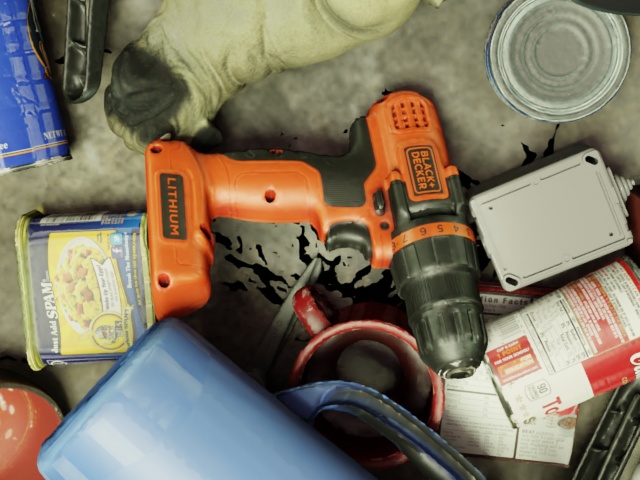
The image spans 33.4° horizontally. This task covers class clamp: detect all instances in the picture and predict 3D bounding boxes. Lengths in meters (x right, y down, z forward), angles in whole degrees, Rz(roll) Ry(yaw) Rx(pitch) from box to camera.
[{"bbox_3d":[-0.147,-0.179,0.620,0.039,0.120,0.171,8,71,34],"label":"clamp"},{"bbox_3d":[0.156,0.177,0.660,0.036,0.164,0.210,27,136,30],"label":"clamp"}]

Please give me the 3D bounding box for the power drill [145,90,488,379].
[{"bbox_3d":[-0.004,0.001,0.615,0.187,0.057,0.184,-5,60,-8],"label":"power drill"}]

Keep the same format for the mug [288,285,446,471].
[{"bbox_3d":[0.023,0.077,0.666,0.093,0.081,0.117,-40,94,10],"label":"mug"}]

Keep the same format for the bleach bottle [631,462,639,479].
[{"bbox_3d":[0.226,0.188,0.675,0.102,0.068,0.251,9,97,7],"label":"bleach bottle"}]

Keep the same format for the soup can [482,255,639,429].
[{"bbox_3d":[0.145,0.060,0.620,0.102,0.068,0.068,-25,96,6],"label":"soup can"}]

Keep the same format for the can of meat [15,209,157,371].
[{"bbox_3d":[-0.144,0.030,0.688,0.084,0.057,0.102,-3,99,4],"label":"can of meat"}]

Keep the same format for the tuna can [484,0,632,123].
[{"bbox_3d":[0.144,-0.114,0.647,0.086,0.033,0.086,1,99,5],"label":"tuna can"}]

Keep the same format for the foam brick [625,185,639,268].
[{"bbox_3d":[0.214,-0.004,0.636,0.053,0.078,0.051,0,100,5],"label":"foam brick"}]

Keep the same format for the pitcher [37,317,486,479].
[{"bbox_3d":[-0.021,0.150,0.576,0.243,0.149,0.145,43,112,-5],"label":"pitcher"}]

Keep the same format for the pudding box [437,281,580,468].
[{"bbox_3d":[0.120,0.084,0.680,0.090,0.039,0.113,5,97,4],"label":"pudding box"}]

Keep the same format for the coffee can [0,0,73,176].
[{"bbox_3d":[-0.217,-0.107,0.649,0.103,0.102,0.140,-11,98,7],"label":"coffee can"}]

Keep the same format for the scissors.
[{"bbox_3d":[-0.036,0.114,0.711,0.096,0.016,0.202,43,101,-4],"label":"scissors"}]
